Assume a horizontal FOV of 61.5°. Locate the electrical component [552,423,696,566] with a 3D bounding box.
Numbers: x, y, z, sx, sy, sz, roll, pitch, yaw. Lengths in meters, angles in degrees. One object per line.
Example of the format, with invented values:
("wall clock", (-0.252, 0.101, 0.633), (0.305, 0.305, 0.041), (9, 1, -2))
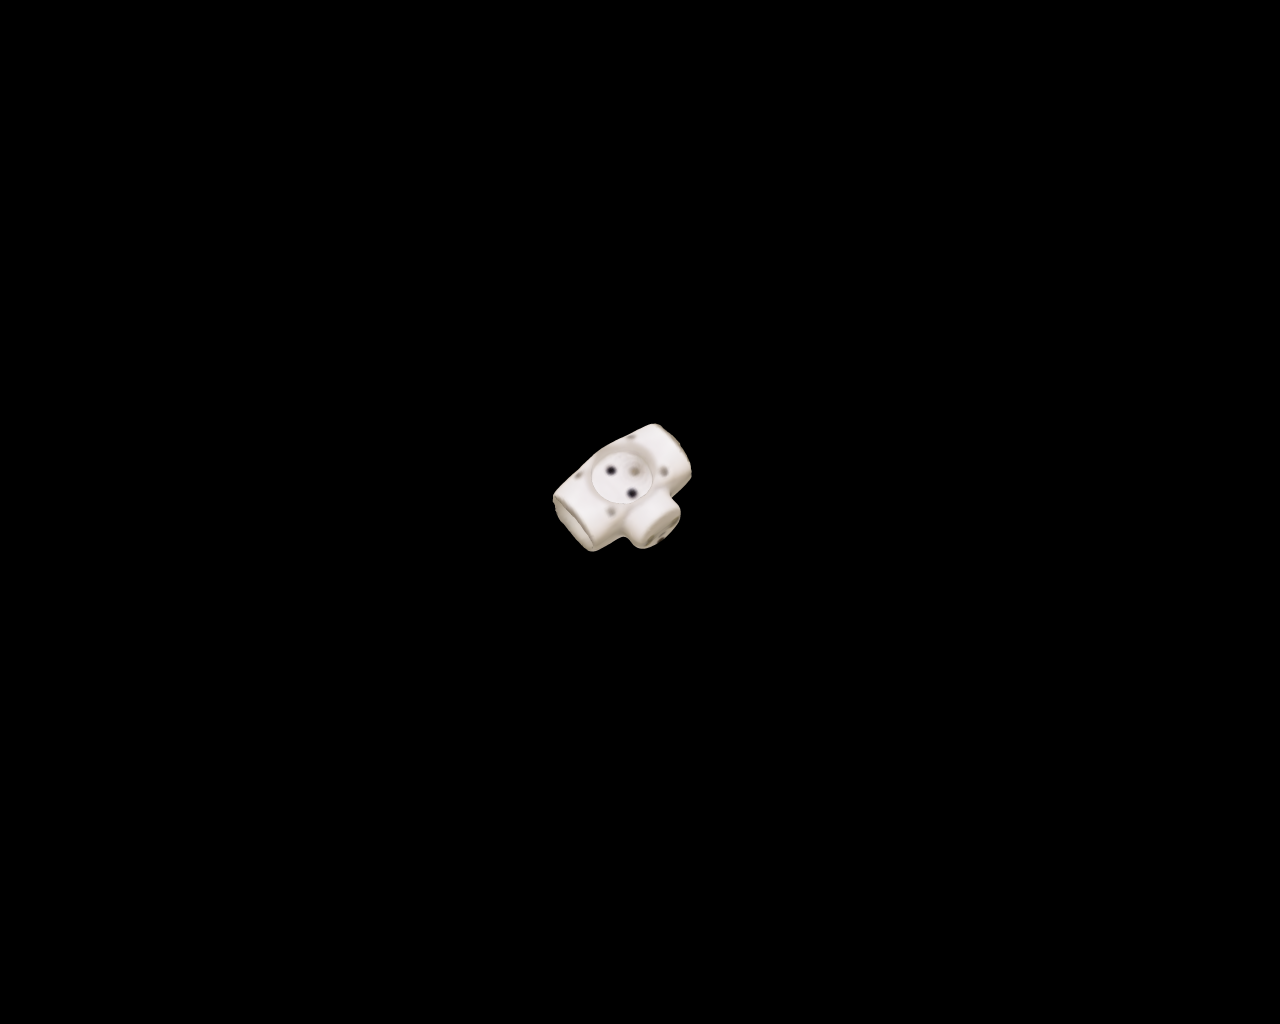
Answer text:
("electrical component", (0.001, -0.003, 0.650), (0.077, 0.079, 0.044), (-37, -19, -15))
